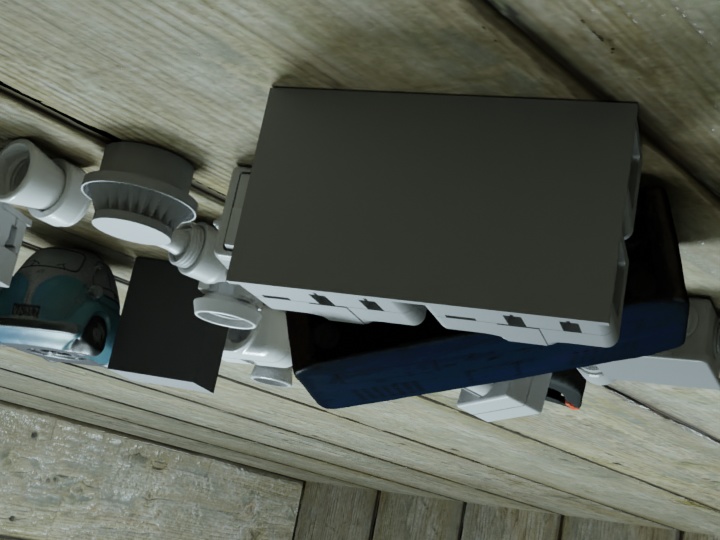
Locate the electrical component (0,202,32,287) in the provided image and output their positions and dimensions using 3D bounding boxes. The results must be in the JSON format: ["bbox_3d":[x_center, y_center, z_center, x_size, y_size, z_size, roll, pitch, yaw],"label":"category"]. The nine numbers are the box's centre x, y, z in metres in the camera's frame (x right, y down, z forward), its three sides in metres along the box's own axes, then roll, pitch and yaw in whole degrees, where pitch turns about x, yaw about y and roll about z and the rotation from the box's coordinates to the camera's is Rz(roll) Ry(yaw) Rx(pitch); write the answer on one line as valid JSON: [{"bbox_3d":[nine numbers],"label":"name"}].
[{"bbox_3d":[-0.309,-0.041,0.691,0.105,0.060,0.186,8,165,13],"label":"electrical component"}]

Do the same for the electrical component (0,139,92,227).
[{"bbox_3d":[-0.215,-0.058,0.727,0.045,0.045,0.055,1,162,34],"label":"electrical component"}]

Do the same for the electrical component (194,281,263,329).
[{"bbox_3d":[-0.105,0.015,0.888,0.058,0.057,0.078,9,165,9],"label":"electrical component"}]

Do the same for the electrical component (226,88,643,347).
[{"bbox_3d":[0.040,-0.027,0.539,0.186,0.105,0.060,6,164,19],"label":"electrical component"}]

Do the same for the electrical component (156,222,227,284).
[{"bbox_3d":[-0.126,-0.017,0.817,0.062,0.043,0.043,24,160,-36],"label":"electrical component"}]

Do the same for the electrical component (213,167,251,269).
[{"bbox_3d":[-0.051,-0.027,0.687,0.096,0.061,0.061,8,165,11],"label":"electrical component"}]

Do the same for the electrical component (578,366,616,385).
[{"bbox_3d":[0.198,0.071,0.904,0.040,0.040,0.078,4,163,24],"label":"electrical component"}]

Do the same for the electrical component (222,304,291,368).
[{"bbox_3d":[-0.113,0.062,1.073,0.095,0.053,0.059,3,163,27],"label":"electrical component"}]

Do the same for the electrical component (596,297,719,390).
[{"bbox_3d":[0.222,0.052,0.803,0.100,0.048,0.100,3,163,27],"label":"electrical component"}]

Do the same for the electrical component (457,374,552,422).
[{"bbox_3d":[0.112,0.094,0.944,0.076,0.047,0.083,28,157,-19],"label":"electrical component"}]

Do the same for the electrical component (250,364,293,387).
[{"bbox_3d":[-0.086,0.085,1.114,0.044,0.065,0.044,11,165,3],"label":"electrical component"}]
